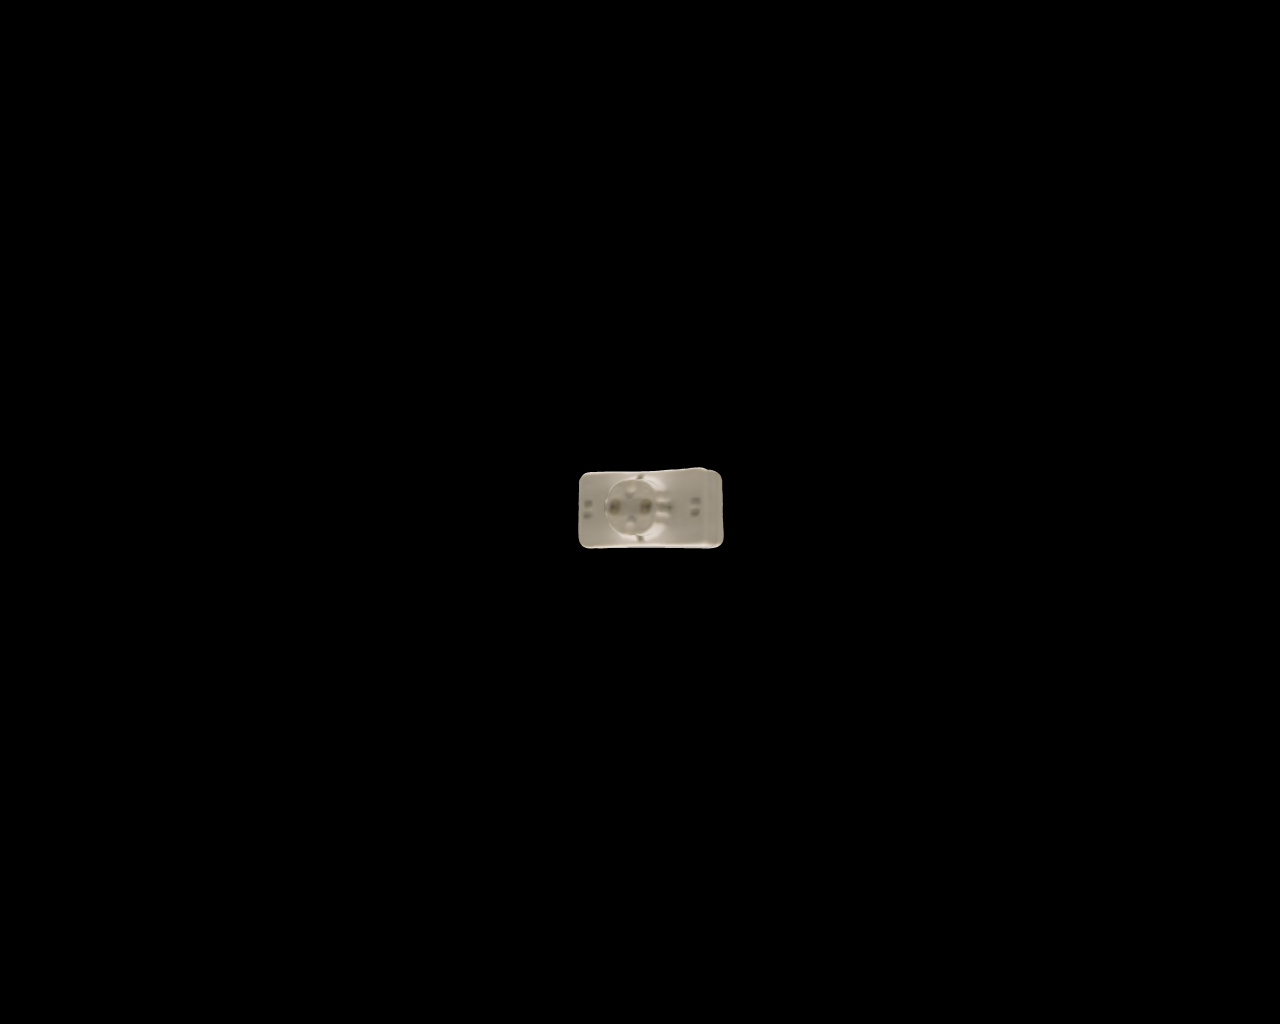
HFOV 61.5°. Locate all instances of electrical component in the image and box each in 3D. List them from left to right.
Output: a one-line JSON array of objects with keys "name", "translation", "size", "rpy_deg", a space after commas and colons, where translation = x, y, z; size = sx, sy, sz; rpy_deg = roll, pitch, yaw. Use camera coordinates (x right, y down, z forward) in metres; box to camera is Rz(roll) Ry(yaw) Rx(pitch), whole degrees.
[{"name": "electrical component", "translation": [0.001, -0.003, 0.650], "size": [0.083, 0.047, 0.076], "rpy_deg": [-1, -3, 20]}]
